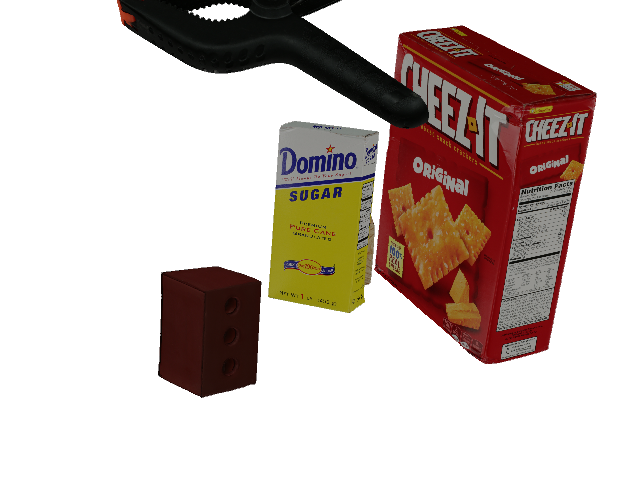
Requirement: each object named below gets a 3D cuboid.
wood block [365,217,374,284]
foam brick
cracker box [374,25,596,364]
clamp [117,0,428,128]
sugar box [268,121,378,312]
[{"bbox_3d":[0.012,-0.027,1.437,0.090,0.090,0.206,-1,27,-6],"label":"wood block"},{"bbox_3d":[-0.078,0.062,0.751,0.052,0.078,0.051,-9,17,-43],"label":"foam brick"},{"bbox_3d":[0.116,-0.037,0.821,0.072,0.214,0.164,-12,32,-26],"label":"cracker box"},{"bbox_3d":[-0.024,-0.135,0.672,0.210,0.164,0.036,-1,-35,0],"label":"clamp"},{"bbox_3d":[0.002,-0.024,1.050,0.093,0.176,0.048,9,16,22],"label":"sugar box"}]
